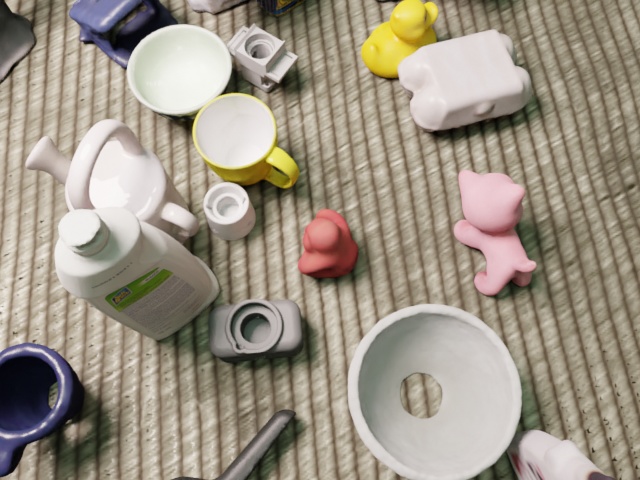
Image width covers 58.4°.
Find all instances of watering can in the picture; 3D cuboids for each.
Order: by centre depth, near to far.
[{"bbox_3d":[-0.207,-0.049,0.574,0.173,0.194,0.101,2,71,0],"label":"watering can"}]

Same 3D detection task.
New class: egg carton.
[{"bbox_3d":[0.174,-0.189,0.692,0.150,0.069,0.107,-16,72,-6],"label":"egg carton"}]

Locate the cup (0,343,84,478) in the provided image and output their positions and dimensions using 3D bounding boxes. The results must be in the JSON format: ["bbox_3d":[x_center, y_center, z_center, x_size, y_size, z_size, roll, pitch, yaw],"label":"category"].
[{"bbox_3d":[-0.272,0.165,0.553,0.091,0.095,0.118,8,71,2],"label":"cup"}]

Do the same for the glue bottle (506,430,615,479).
[{"bbox_3d":[0.216,0.208,0.504,0.037,0.173,0.078,-26,73,-9],"label":"glue bottle"}]

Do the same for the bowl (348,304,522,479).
[{"bbox_3d":[0.109,0.152,0.573,0.167,0.075,0.167,0,71,-1],"label":"bowl"}]

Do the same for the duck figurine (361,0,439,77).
[{"bbox_3d":[0.101,-0.255,0.704,0.104,0.086,0.077,-28,74,-9],"label":"duck figurine"}]

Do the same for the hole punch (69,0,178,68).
[{"bbox_3d":[-0.250,-0.287,0.708,0.101,0.091,0.109,40,75,12],"label":"hole punch"}]

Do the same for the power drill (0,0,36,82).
[{"bbox_3d":[-0.420,-0.270,0.638,0.075,0.208,0.230,28,73,9],"label":"power drill"}]

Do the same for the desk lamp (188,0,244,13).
[{"bbox_3d":[-0.137,-0.370,0.672,0.118,0.213,0.203,-26,73,-9],"label":"desk lamp"}]

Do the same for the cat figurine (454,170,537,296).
[{"bbox_3d":[0.190,-0.015,0.608,0.067,0.118,0.127,-20,73,-7],"label":"cat figurine"}]

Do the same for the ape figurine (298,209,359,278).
[{"bbox_3d":[0.006,0.002,0.613,0.076,0.092,0.078,39,75,12],"label":"ape figurine"}]
